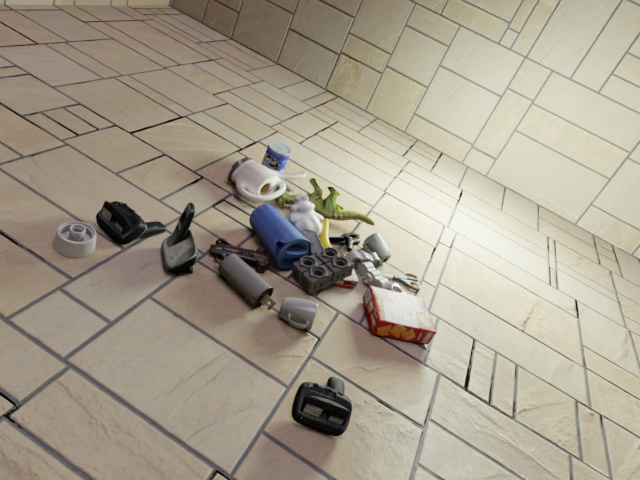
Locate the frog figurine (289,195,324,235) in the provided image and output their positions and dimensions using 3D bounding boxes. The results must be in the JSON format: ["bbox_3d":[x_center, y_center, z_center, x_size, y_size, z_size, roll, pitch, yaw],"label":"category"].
[{"bbox_3d":[-0.050,-0.083,1.887,0.137,0.157,0.124,3,22,-23],"label":"frog figurine"}]

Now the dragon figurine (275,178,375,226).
[{"bbox_3d":[0.006,-0.104,2.065,0.411,0.119,0.248,28,47,8],"label":"dragon figurine"}]

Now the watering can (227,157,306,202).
[{"bbox_3d":[-0.223,-0.252,2.076,0.226,0.102,0.353,35,38,16],"label":"watering can"}]
